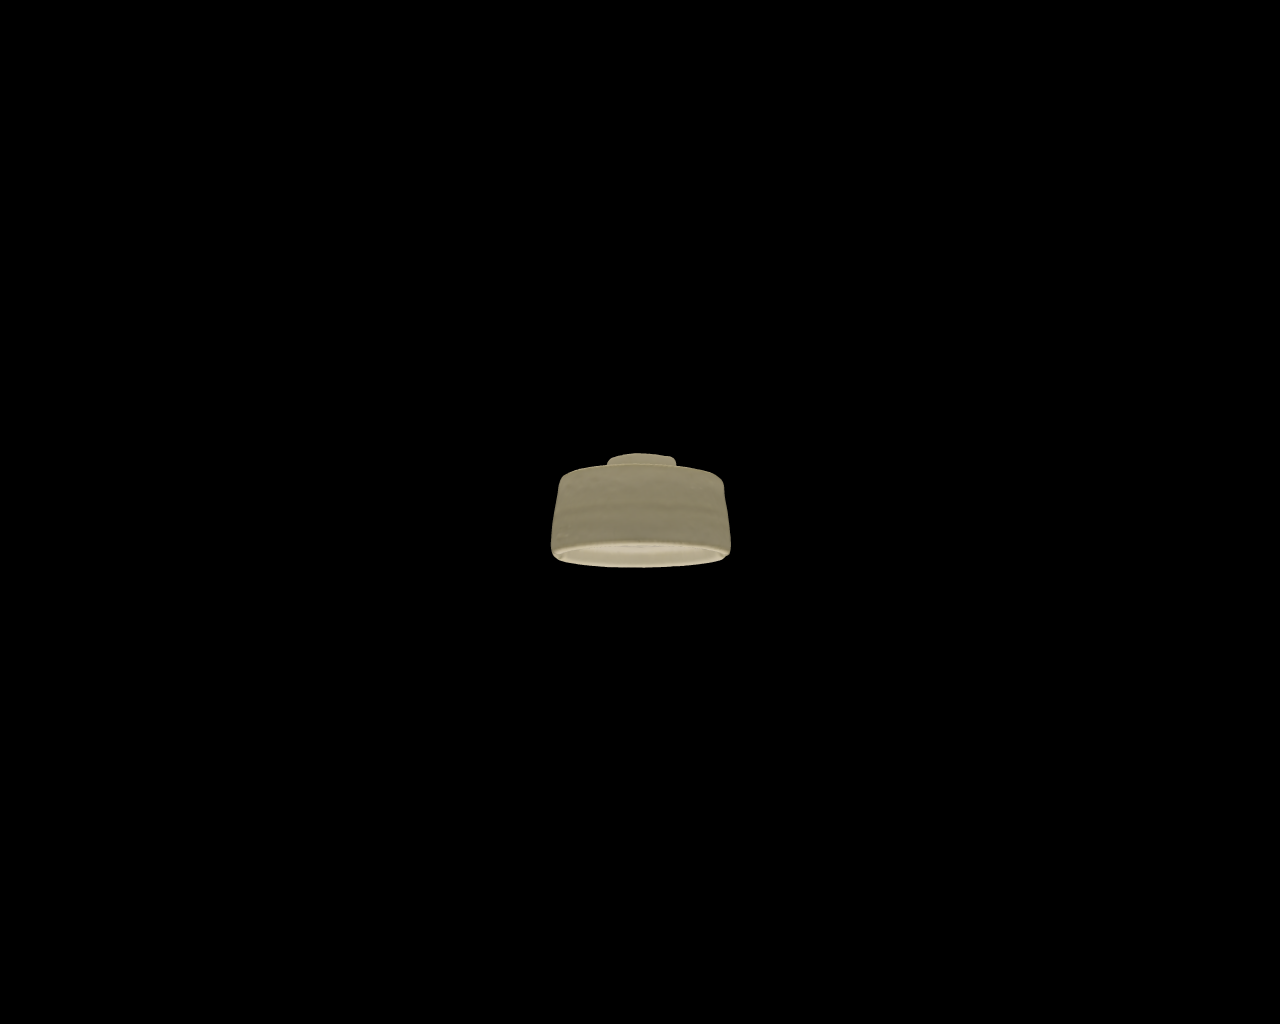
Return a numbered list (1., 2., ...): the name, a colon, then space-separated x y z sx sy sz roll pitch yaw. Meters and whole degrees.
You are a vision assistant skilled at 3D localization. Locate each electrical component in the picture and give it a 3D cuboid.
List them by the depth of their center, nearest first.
1. electrical component: 0.001 -0.003 0.650 0.108 0.060 0.108 0 -10 0
